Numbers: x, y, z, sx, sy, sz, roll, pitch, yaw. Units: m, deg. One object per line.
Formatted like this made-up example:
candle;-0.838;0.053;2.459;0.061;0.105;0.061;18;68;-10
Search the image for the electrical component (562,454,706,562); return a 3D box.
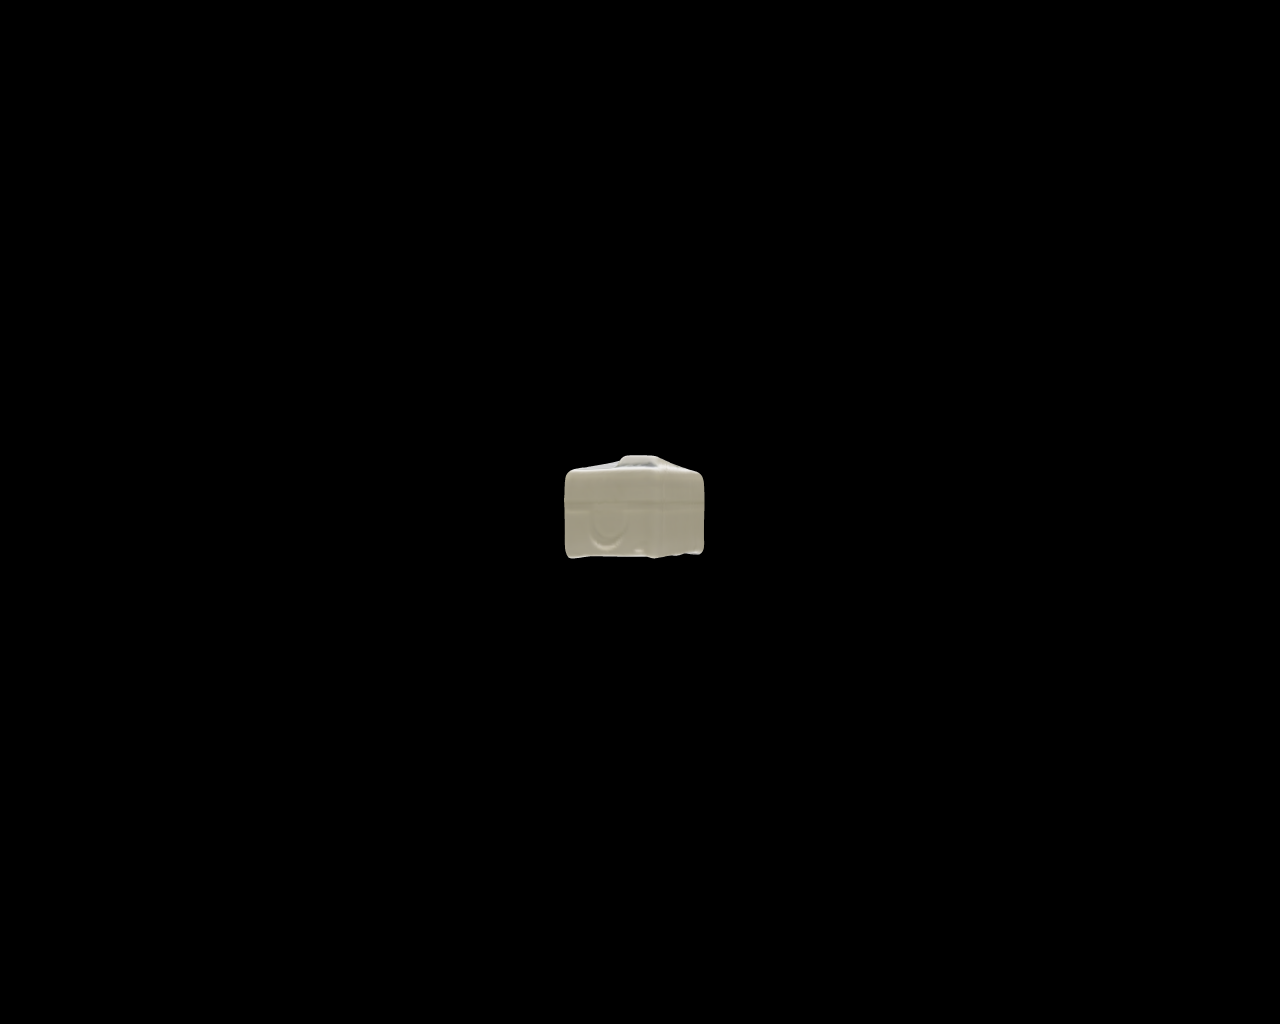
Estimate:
electrical component;0.001;-0.003;0.650;0.062;0.061;0.096;0;0;24
